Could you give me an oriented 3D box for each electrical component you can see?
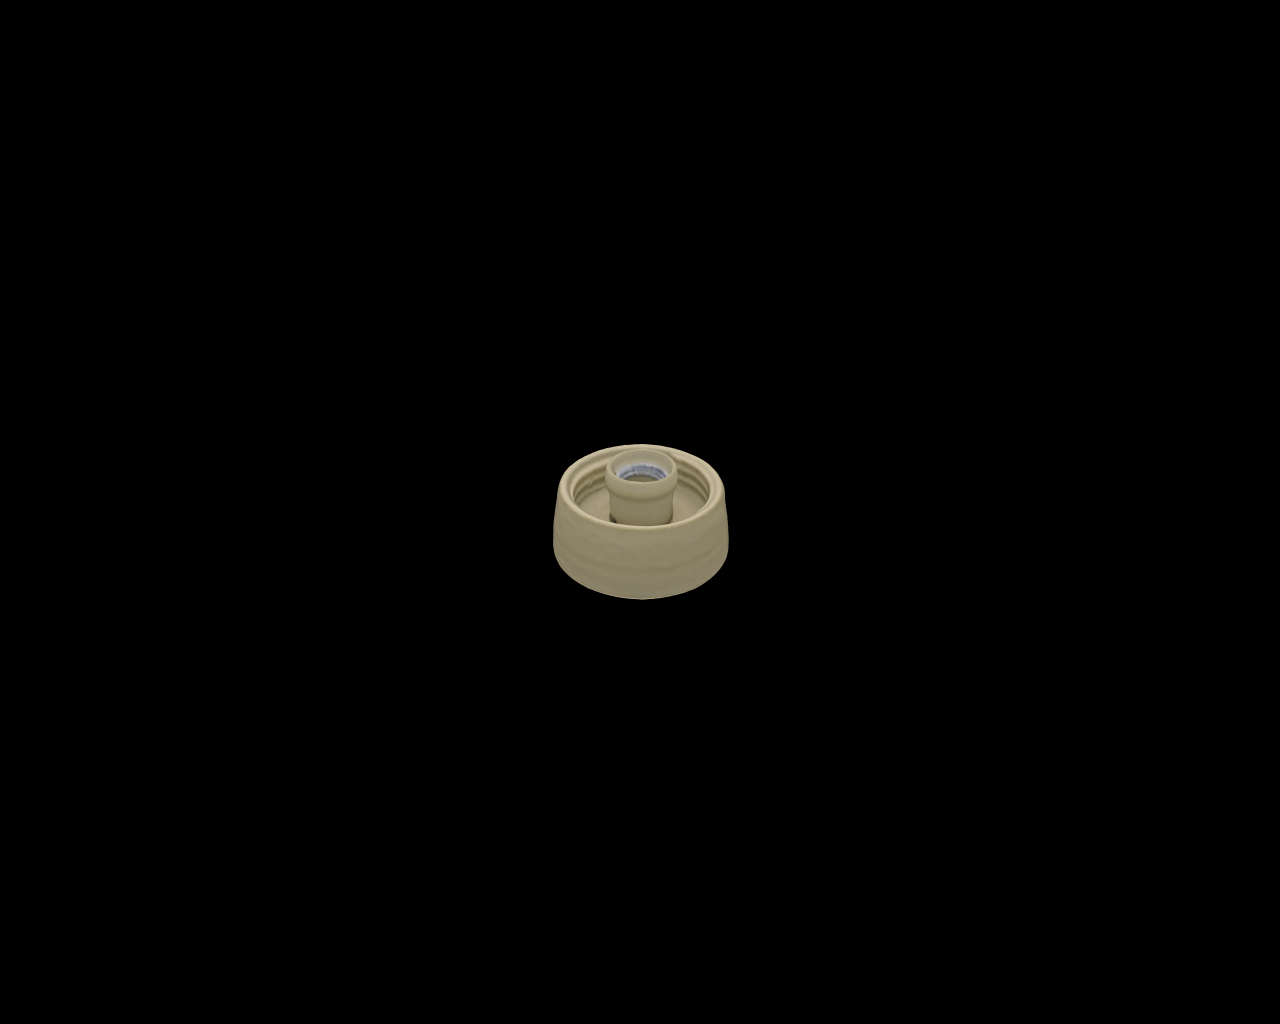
[{"bbox_3d":[0.001,-0.003,0.650,0.108,0.060,0.108,0,33,0],"label":"electrical component"}]
